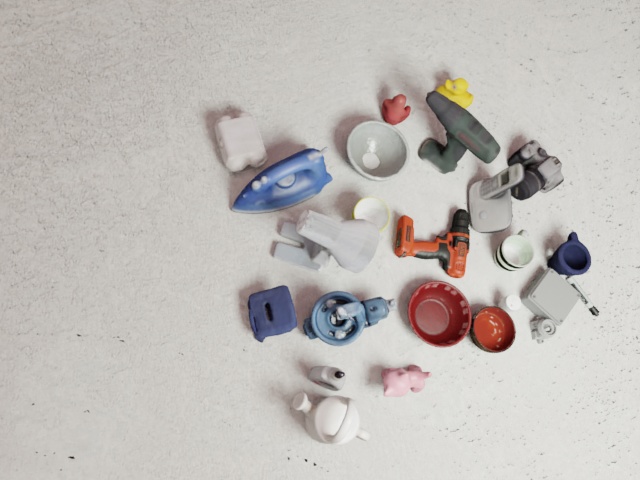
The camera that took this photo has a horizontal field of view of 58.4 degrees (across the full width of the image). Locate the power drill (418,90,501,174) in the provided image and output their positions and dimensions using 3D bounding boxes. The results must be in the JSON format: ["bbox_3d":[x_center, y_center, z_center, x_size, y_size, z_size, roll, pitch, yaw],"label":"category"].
[{"bbox_3d":[0.332,-0.258,1.449,0.229,0.208,0.076,34,69,0],"label":"power drill"}]

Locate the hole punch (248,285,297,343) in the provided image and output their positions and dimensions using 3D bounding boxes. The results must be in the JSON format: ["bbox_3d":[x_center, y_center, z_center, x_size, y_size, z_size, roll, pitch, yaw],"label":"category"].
[{"bbox_3d":[-0.108,0.165,1.283,0.101,0.091,0.108,-11,76,-15],"label":"hole punch"}]

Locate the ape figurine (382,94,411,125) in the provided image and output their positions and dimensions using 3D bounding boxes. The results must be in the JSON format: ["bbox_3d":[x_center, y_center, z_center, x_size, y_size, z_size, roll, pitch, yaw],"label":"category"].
[{"bbox_3d":[0.204,-0.352,1.513,0.078,0.092,0.076,34,69,0],"label":"ape figurine"}]

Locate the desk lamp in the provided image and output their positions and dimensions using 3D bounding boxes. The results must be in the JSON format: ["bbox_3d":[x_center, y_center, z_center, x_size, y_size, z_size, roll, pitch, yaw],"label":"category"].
[{"bbox_3d":[0.012,0.005,1.294,0.203,0.213,0.118,17,70,-6],"label":"desk lamp"}]

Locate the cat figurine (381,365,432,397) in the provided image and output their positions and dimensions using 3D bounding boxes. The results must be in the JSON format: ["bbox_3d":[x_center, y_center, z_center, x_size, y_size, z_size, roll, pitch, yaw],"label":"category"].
[{"bbox_3d":[0.190,0.316,1.287,0.128,0.117,0.067,-8,75,-14],"label":"cat figurine"}]

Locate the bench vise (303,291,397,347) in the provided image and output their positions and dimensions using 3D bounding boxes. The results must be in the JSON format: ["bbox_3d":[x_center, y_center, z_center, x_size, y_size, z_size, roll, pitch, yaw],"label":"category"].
[{"bbox_3d":[0.073,0.150,1.259,0.208,0.219,0.121,-31,81,-19],"label":"bench vise"}]

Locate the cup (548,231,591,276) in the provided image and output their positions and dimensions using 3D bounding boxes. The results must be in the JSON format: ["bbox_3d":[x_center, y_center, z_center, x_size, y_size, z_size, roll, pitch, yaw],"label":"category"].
[{"bbox_3d":[0.634,0.043,1.481,0.092,0.095,0.118,11,71,-9],"label":"cup"}]

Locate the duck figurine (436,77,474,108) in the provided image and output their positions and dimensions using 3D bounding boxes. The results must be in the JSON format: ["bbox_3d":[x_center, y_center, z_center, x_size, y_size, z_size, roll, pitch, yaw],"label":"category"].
[{"bbox_3d":[0.379,-0.409,1.572,0.104,0.086,0.077,18,70,-6],"label":"duck figurine"}]

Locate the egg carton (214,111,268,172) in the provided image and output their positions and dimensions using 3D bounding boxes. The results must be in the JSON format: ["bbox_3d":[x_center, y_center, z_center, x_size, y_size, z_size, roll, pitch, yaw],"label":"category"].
[{"bbox_3d":[-0.196,-0.241,1.403,0.107,0.069,0.150,-16,77,-16],"label":"egg carton"}]

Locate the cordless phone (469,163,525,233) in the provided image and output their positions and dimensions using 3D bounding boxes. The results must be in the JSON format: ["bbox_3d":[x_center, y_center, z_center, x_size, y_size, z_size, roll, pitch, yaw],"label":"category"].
[{"bbox_3d":[0.453,-0.104,1.440,0.094,0.185,0.147,2,73,-11],"label":"cordless phone"}]

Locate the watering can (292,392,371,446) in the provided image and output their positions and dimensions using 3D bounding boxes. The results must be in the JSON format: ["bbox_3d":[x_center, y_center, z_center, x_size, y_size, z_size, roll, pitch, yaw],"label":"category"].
[{"bbox_3d":[0.026,0.375,1.192,0.173,0.194,0.101,7,72,-10],"label":"watering can"}]

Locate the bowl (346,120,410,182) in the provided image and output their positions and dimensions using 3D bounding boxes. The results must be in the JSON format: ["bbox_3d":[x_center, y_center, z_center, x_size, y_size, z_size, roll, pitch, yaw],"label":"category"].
[{"bbox_3d":[0.141,-0.217,1.466,0.167,0.074,0.167,4,72,-11],"label":"bowl"}]

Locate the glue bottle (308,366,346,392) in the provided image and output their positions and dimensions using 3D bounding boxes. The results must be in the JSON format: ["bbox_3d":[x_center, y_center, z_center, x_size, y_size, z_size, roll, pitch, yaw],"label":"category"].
[{"bbox_3d":[0.026,0.294,1.229,0.078,0.173,0.037,22,70,-5],"label":"glue bottle"}]

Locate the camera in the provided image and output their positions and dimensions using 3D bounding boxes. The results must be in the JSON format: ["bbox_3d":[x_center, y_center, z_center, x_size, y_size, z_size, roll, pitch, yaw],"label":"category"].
[{"bbox_3d":[0.565,-0.180,1.533,0.137,0.100,0.143,-35,83,-20],"label":"camera"}]

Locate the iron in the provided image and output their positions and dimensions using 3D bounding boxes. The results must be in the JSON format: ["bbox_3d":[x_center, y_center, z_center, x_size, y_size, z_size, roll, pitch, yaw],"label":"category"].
[{"bbox_3d":[-0.090,-0.145,1.357,0.259,0.141,0.118,-28,80,-19],"label":"iron"}]
